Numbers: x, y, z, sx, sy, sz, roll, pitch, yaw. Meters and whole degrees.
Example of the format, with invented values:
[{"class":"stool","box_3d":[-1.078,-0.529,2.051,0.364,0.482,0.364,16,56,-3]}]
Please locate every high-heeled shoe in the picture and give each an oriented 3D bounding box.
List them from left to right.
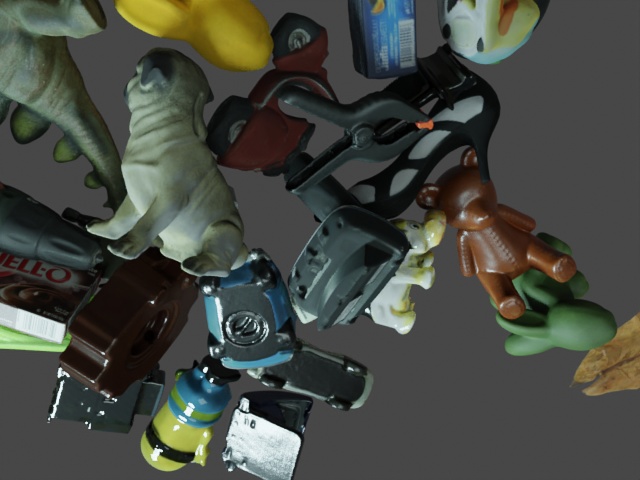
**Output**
[{"class":"high-heeled shoe","box_3d":[0.096,-0.110,0.654,0.249,0.145,0.086,-14,164,18]}]

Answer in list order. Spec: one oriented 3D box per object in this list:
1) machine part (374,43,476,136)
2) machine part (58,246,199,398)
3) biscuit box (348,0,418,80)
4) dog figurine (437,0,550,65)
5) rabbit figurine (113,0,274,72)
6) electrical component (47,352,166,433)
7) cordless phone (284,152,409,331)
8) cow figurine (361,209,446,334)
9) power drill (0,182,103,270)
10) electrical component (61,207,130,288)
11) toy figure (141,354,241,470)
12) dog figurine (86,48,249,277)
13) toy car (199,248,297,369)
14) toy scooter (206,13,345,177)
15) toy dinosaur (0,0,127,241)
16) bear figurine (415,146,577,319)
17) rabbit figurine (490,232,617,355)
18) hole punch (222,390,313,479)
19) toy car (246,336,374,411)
[{"class":"machine part","box_3d":[0.103,-0.163,0.617,0.139,0.084,0.039,-32,149,15]},{"class":"machine part","box_3d":[-0.206,0.095,0.607,0.056,0.179,0.179,32,108,9]},{"class":"biscuit box","box_3d":[0.060,-0.272,0.551,0.059,0.063,0.202,-12,120,-9]},{"class":"dog figurine","box_3d":[0.239,-0.295,0.559,0.219,0.109,0.191,-16,111,-10]},{"class":"rabbit figurine","box_3d":[-0.103,-0.236,0.490,0.162,0.122,0.173,-15,116,2]},{"class":"electrical component","box_3d":[-0.275,0.190,0.704,0.134,0.058,0.114,13,114,-20]},{"class":"cordless phone","box_3d":[-0.001,-0.001,0.628,0.089,0.184,0.146,-13,144,-48]},{"class":"cow figurine","box_3d":[0.097,0.030,0.683,0.098,0.068,0.167,18,110,2]},{"class":"power drill","box_3d":[-0.323,-0.056,0.482,0.232,0.207,0.086,20,71,5]},{"class":"electrical component","box_3d":[-0.260,0.015,0.628,0.102,0.045,0.078,22,81,-26]},{"class":"toy figure","box_3d":[-0.181,0.235,0.739,0.089,0.082,0.180,19,112,-27]},{"class":"dog figurine","box_3d":[-0.121,-0.071,0.532,0.172,0.121,0.190,18,93,-51]},{"class":"toy car","box_3d":[-0.090,0.074,0.666,0.109,0.103,0.161,-10,114,1]},{"class":"toy scooter","box_3d":[-0.031,-0.138,0.592,0.135,0.075,0.184,33,100,-29]},{"class":"toy dinosaur","box_3d":[-0.290,-0.192,0.483,0.199,0.105,0.470,-27,119,10]},{"class":"bear figurine","box_3d":[0.222,-0.013,0.692,0.120,0.132,0.195,-37,125,5]},{"class":"rabbit figurine","box_3d":[0.318,0.088,0.742,0.159,0.170,0.121,-28,120,0]},{"class":"hole punch","box_3d":[-0.074,0.283,0.799,0.116,0.092,0.142,19,117,9]},{"class":"toy car","box_3d":[-0.011,0.187,0.768,0.201,0.056,0.073,25,86,-24]}]
